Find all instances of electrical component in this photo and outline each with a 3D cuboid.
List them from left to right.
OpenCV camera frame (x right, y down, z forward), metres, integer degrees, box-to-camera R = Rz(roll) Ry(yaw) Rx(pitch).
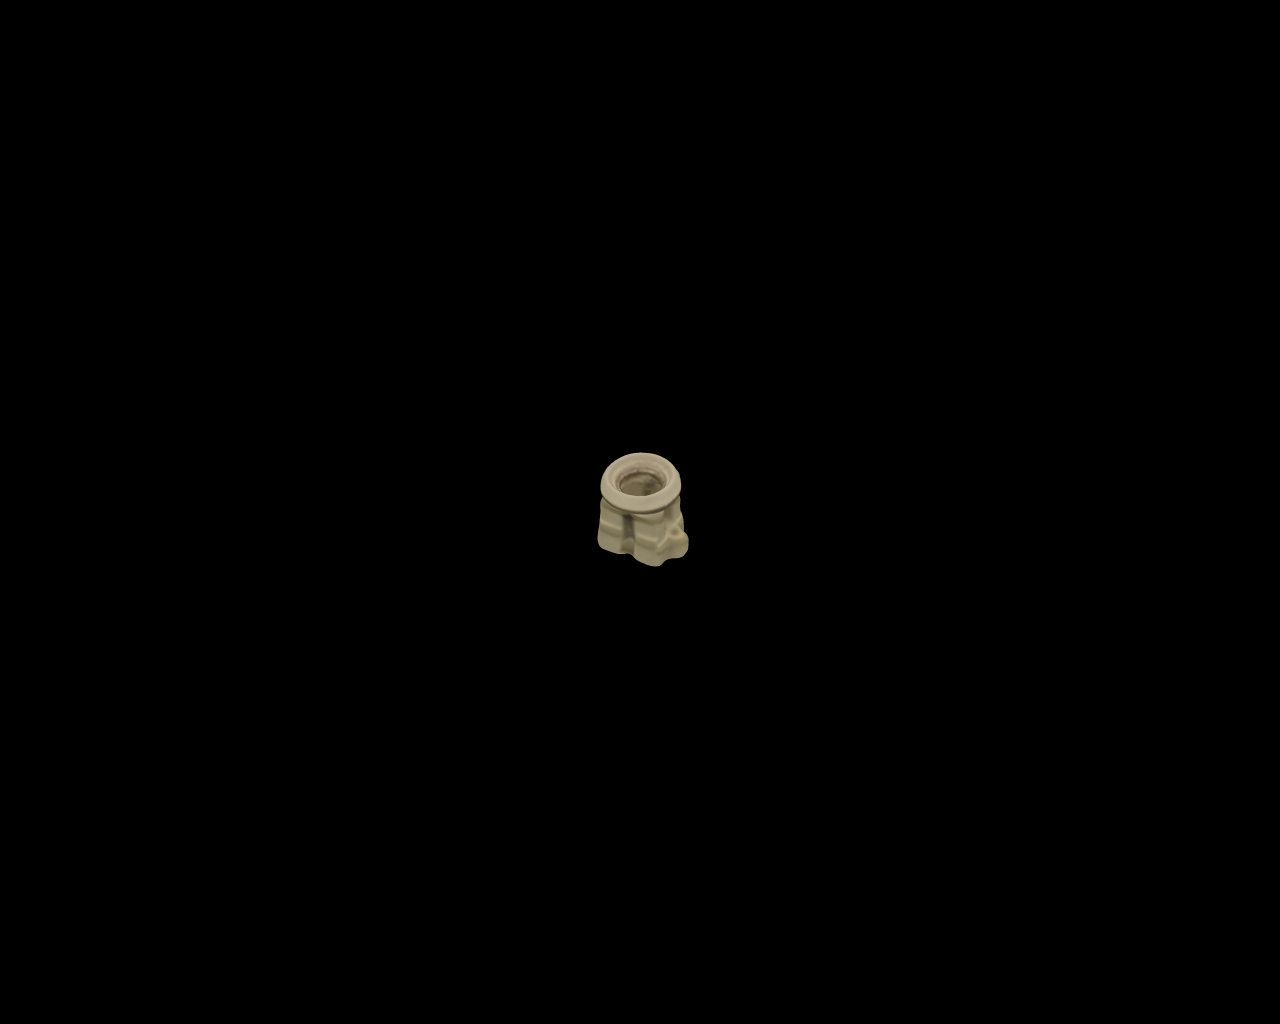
[{"bbox_3d":[0.001,-0.003,0.650,0.066,0.055,0.048,18,44,19],"label":"electrical component"}]
